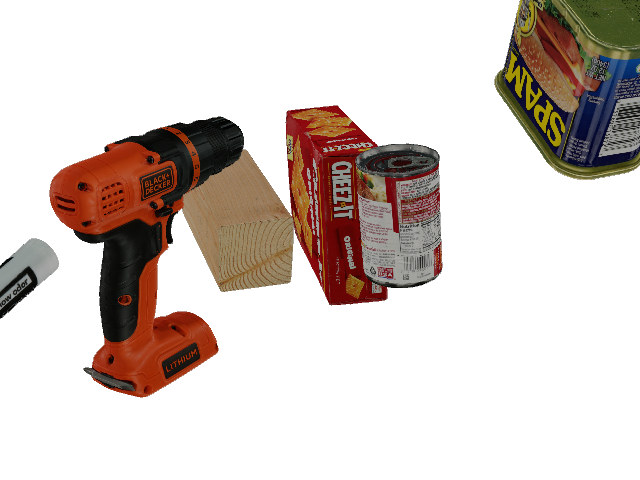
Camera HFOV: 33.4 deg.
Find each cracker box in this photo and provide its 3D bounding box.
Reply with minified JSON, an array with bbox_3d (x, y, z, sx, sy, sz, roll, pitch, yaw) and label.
[{"bbox_3d":[0.014,-0.045,1.167,0.072,0.164,0.214,-7,20,-8],"label":"cracker box"}]

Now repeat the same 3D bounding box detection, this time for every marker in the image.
[{"bbox_3d":[-0.161,0.041,0.465,0.020,0.020,0.121,0,35,39],"label":"marker"}]

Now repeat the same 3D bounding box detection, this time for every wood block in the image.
[{"bbox_3d":[-0.107,-0.029,1.324,0.090,0.090,0.206,-7,30,-18],"label":"wood block"}]

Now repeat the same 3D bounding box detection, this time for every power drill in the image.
[{"bbox_3d":[-0.119,0.008,0.804,0.057,0.188,0.184,13,26,34],"label":"power drill"}]

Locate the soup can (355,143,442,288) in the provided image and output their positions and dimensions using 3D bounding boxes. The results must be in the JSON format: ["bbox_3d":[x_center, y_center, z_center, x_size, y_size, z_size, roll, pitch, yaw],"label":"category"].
[{"bbox_3d":[0.066,-0.020,0.876,0.068,0.102,0.068,-4,24,2],"label":"soup can"}]

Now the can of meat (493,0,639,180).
[{"bbox_3d":[0.143,-0.098,0.581,0.057,0.084,0.102,-10,48,-15],"label":"can of meat"}]
